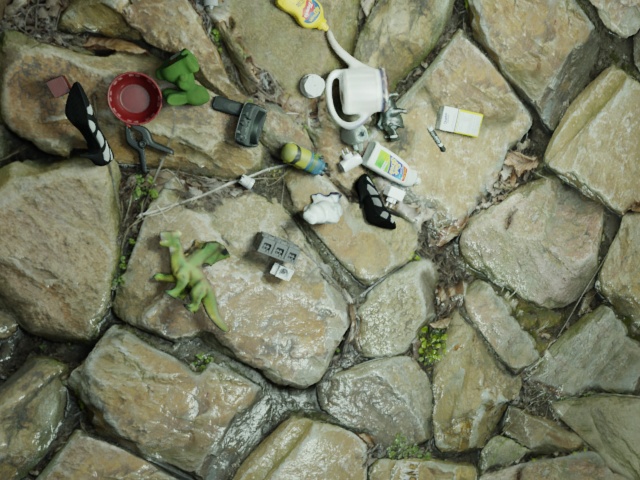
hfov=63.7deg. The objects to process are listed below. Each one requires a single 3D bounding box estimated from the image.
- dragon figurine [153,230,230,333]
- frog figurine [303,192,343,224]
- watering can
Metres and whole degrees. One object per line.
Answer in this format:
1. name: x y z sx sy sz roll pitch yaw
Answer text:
1. dragon figurine: -0.404 0.116 1.769 0.406 0.244 0.122 41 -11 -23
2. frog figurine: 0.006 -0.092 1.829 0.137 0.120 0.163 16 43 10
3. watering can: 0.127 -0.557 1.782 0.224 0.347 0.104 -4 1 -6
